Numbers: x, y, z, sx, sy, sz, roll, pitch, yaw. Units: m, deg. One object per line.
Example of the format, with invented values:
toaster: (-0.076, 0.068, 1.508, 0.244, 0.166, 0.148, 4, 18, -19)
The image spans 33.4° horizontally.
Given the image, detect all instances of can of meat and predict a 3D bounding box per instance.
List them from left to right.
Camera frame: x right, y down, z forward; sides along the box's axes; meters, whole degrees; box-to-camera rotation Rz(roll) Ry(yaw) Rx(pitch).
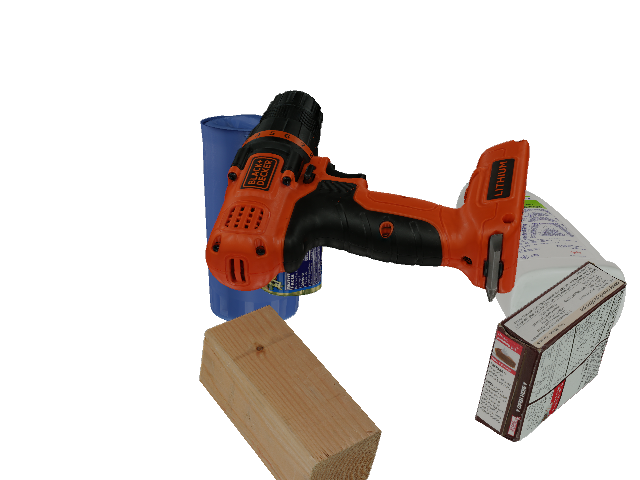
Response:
can of meat: (-0.037, -0.008, 0.914, 0.057, 0.084, 0.102, -11, 25, -26)

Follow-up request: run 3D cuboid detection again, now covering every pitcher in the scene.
pitcher: (-0.077, -0.025, 1.265, 0.145, 0.243, 0.148, 13, 18, 37)

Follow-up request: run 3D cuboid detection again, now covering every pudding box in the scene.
pudding box: (0.162, 0.077, 0.747, 0.039, 0.090, 0.113, 31, 42, 31)

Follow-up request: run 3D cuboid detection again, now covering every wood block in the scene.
wood block: (-0.037, 0.178, 1.157, 0.090, 0.090, 0.206, -21, 50, -31)

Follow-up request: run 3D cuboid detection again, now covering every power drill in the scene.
power drill: (0.034, -0.033, 0.673, 0.188, 0.057, 0.184, 4, 42, 11)

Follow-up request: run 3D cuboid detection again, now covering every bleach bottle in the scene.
bleach bottle: (0.189, -0.003, 0.988, 0.102, 0.068, 0.251, -1, 26, -6)
